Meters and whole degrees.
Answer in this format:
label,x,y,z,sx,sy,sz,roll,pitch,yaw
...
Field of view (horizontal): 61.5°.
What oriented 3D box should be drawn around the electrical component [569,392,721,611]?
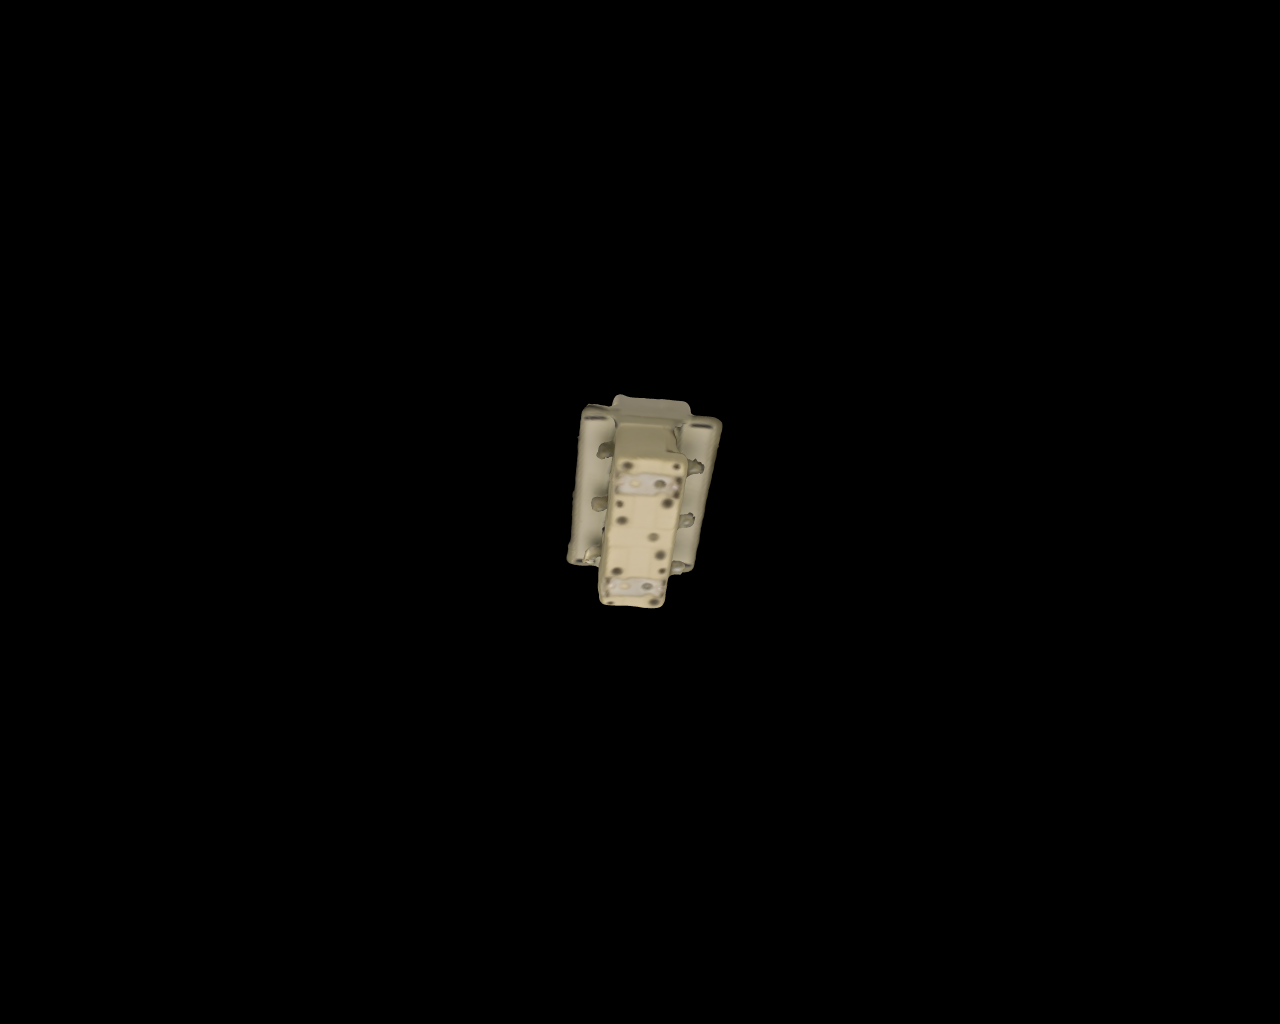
label,x,y,z,sx,sy,sz,roll,pitch,yaw
electrical component,0.001,-0.003,0.650,0.079,0.121,0.063,5,40,-4
